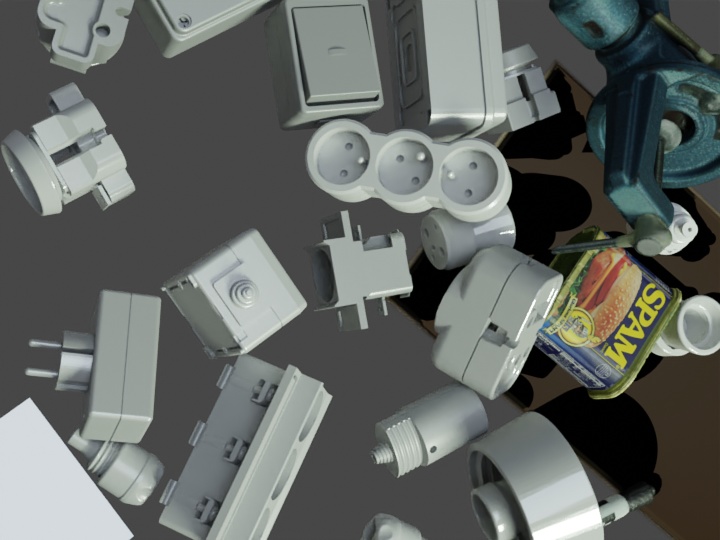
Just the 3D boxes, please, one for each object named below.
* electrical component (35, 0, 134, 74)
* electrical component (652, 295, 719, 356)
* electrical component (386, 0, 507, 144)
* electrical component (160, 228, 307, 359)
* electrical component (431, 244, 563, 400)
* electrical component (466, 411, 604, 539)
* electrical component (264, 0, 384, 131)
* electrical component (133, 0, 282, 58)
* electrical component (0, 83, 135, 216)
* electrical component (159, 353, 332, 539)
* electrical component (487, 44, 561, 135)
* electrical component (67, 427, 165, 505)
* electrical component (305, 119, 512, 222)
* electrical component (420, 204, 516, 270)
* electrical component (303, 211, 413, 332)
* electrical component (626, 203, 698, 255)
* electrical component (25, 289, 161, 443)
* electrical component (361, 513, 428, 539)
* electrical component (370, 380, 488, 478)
[{"bbox_3d":[-0.177,-0.163,0.689,0.058,0.057,0.078,17,79,-18],"label":"electrical component"},{"bbox_3d":[0.246,0.043,0.823,0.045,0.055,0.045,2,84,-20],"label":"electrical component"},{"bbox_3d":[0.060,-0.150,0.763,0.057,0.078,0.113,-3,86,-17],"label":"electrical component"},{"bbox_3d":[-0.077,0.014,0.688,0.061,0.096,0.061,-37,97,-22],"label":"electrical component"},{"bbox_3d":[0.091,0.033,0.748,0.059,0.054,0.095,30,110,21],"label":"electrical component"},{"bbox_3d":[0.112,0.158,0.739,0.060,0.108,0.108,-20,92,-14],"label":"electrical component"},{"bbox_3d":[-0.025,-0.150,0.741,0.062,0.061,0.096,-8,87,-21],"label":"electrical component"},{"bbox_3d":[-0.108,-0.216,0.720,0.109,0.056,0.108,-32,96,-20],"label":"electrical component"},{"bbox_3d":[-0.187,-0.070,0.677,0.057,0.058,0.078,-32,96,-23],"label":"electrical component"},{"bbox_3d":[-0.074,0.120,0.692,0.063,0.078,0.121,22,76,13],"label":"electrical component"},{"bbox_3d":[0.113,-0.135,0.799,0.066,0.048,0.055,-23,100,-20],"label":"electrical component"},{"bbox_3d":[-0.157,0.121,0.681,0.061,0.035,0.035,36,74,-10],"label":"electrical component"},{"bbox_3d":[0.037,-0.066,0.748,0.138,0.074,0.052,10,88,12],"label":"electrical component"},{"bbox_3d":[0.077,-0.027,0.775,0.055,0.045,0.045,-17,90,-20],"label":"electrical component"},{"bbox_3d":[0.000,0.000,0.746,0.064,0.042,0.081,-9,89,-24],"label":"electrical component"},{"bbox_3d":[0.233,-0.032,0.818,0.040,0.078,0.040,-1,94,-9],"label":"electrical component"},{"bbox_3d":[-0.167,0.058,0.664,0.076,0.047,0.083,8,62,-18],"label":"electrical component"},{"bbox_3d":[0.032,0.194,0.743,0.061,0.035,0.035,29,76,-18],"label":"electrical component"},{"bbox_3d":[0.044,0.113,0.750,0.081,0.043,0.043,-24,93,-20],"label":"electrical component"}]
